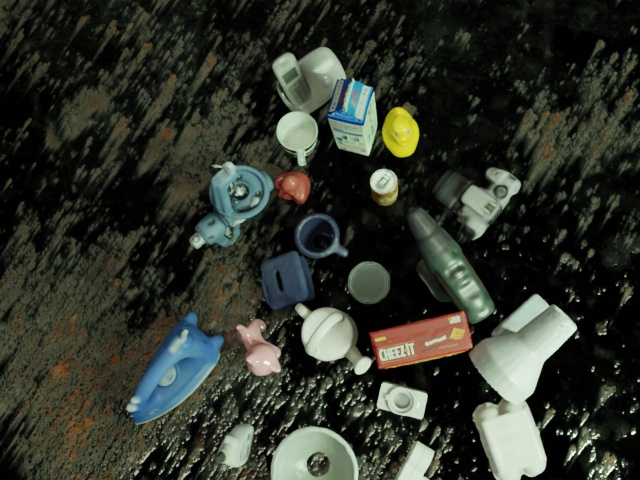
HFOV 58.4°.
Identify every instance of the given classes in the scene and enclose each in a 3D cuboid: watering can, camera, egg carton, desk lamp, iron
[{"bbox_3d":[0.022,0.181,1.082,0.172,0.194,0.101,18,83,10],"label":"watering can"},{"bbox_3d":[0.303,-0.094,1.139,0.136,0.101,0.143,38,87,12],"label":"camera"},{"bbox_3d":[0.355,0.371,1.070,0.107,0.069,0.150,-20,79,4],"label":"egg carton"},{"bbox_3d":[0.366,0.186,1.026,0.203,0.213,0.118,-43,78,-1],"label":"desk lamp"},{"bbox_3d":[-0.312,0.271,1.138,0.118,0.141,0.258,36,87,12],"label":"iron"}]

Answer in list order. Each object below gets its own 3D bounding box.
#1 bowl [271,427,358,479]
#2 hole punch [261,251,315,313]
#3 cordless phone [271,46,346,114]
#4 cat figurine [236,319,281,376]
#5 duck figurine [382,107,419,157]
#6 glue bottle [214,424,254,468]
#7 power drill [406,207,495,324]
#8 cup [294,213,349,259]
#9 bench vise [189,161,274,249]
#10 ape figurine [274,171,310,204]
[{"bbox_3d":[-0.007,0.441,1.103,0.167,0.075,0.167,-1,80,7],"label":"bowl"},{"bbox_3d":[-0.071,0.086,1.163,0.101,0.091,0.108,-17,79,5],"label":"hole punch"},{"bbox_3d":[-0.027,-0.348,1.182,0.147,0.185,0.094,-40,78,0],"label":"cordless phone"},{"bbox_3d":[-0.126,0.218,1.134,0.067,0.118,0.127,-35,78,1],"label":"cat figurine"},{"bbox_3d":[0.167,-0.233,1.188,0.077,0.086,0.104,-9,79,6],"label":"duck figurine"},{"bbox_3d":[-0.167,0.397,1.081,0.037,0.173,0.078,11,82,10],"label":"glue bottle"},{"bbox_3d":[0.232,0.052,1.069,0.075,0.208,0.229,-35,78,1],"label":"power drill"},{"bbox_3d":[0.011,0.004,1.164,0.117,0.095,0.092,31,86,11],"label":"cup"},{"bbox_3d":[-0.180,-0.067,1.137,0.121,0.220,0.207,23,84,11],"label":"bench vise"},{"bbox_3d":[-0.058,-0.113,1.194,0.076,0.092,0.077,-34,78,1],"label":"ape figurine"}]
